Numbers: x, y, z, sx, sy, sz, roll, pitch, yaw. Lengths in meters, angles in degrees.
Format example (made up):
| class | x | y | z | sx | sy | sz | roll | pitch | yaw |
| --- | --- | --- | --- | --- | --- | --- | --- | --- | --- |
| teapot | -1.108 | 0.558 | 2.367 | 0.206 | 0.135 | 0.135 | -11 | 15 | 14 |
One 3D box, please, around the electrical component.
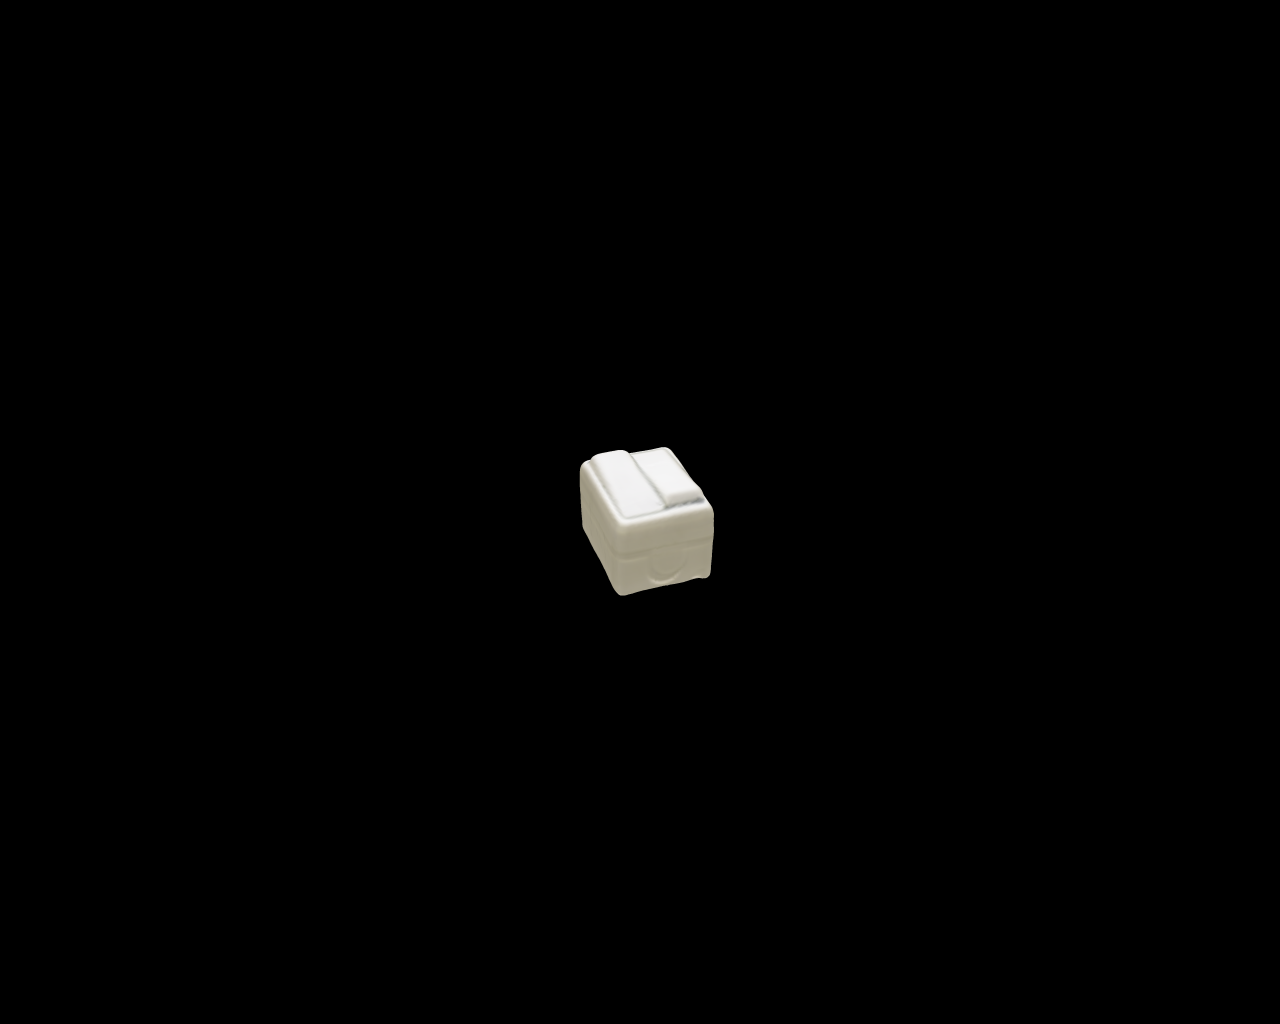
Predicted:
| class | x | y | z | sx | sy | sz | roll | pitch | yaw |
| --- | --- | --- | --- | --- | --- | --- | --- | --- | --- |
| electrical component | 0.001 | -0.003 | 0.650 | 0.062 | 0.061 | 0.096 | -10 | 35 | -15 |
